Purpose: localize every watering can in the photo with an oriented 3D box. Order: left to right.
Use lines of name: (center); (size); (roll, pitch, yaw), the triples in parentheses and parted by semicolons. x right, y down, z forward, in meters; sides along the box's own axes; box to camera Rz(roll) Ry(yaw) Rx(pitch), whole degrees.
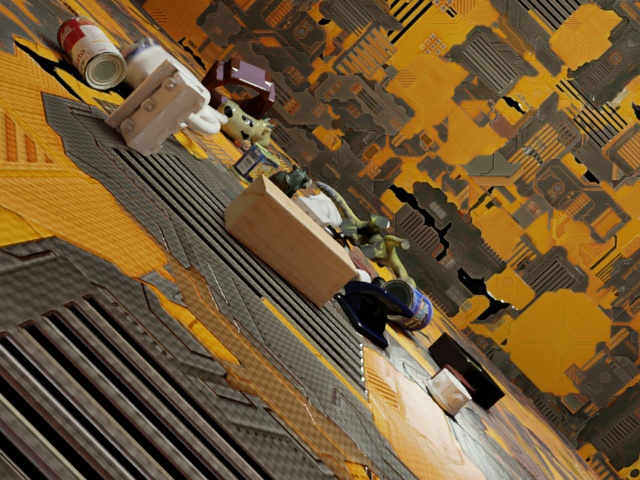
watering can: (-0.287, -0.295, 1.043); (0.223, 0.103, 0.351); (43, 8, -10)

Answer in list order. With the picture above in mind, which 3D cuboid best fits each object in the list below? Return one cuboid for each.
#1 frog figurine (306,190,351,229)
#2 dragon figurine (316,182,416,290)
frog figurine: (0.005, -0.081, 1.610); (0.136, 0.121, 0.163); (53, 41, -11)
dragon figurine: (0.138, 0.010, 1.476); (0.416, 0.123, 0.238); (49, -10, 24)
